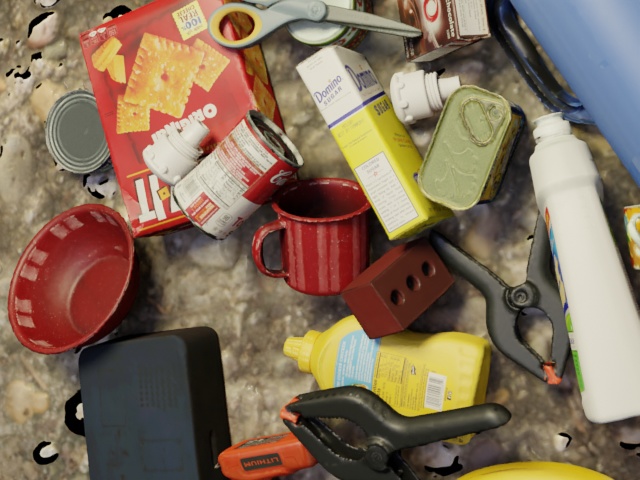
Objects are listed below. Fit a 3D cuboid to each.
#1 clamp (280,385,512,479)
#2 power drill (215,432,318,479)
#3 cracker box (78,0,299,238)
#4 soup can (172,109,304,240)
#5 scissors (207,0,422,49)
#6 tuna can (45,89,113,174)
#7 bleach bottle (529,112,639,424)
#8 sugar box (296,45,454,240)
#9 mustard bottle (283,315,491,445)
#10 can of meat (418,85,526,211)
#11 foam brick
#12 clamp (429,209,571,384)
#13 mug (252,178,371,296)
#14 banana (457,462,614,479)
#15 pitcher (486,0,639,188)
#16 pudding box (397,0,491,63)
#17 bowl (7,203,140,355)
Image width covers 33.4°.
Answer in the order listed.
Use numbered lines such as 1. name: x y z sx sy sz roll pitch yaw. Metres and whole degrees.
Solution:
1. clamp: 0.064 0.178 0.944 0.210 0.036 0.165 26 117 19
2. power drill: -0.015 0.279 1.020 0.185 0.057 0.187 -13 88 23
3. cracker box: -0.128 -0.125 1.034 0.164 0.072 0.214 -16 87 22
4. soup can: -0.073 -0.057 0.945 0.102 0.068 0.068 -43 78 15
5. scissors: -0.018 -0.190 0.952 0.202 0.016 0.096 31 99 13
6. tuna can: -0.238 -0.111 1.100 0.086 0.033 0.086 1 94 22
7. bleach bottle: 0.221 0.020 0.878 0.068 0.102 0.251 -15 82 11
8. sugar box: 0.051 -0.087 0.952 0.048 0.093 0.176 -29 83 20
9. mustard bottle: 0.056 0.119 0.980 0.192 0.058 0.096 11 103 21
10. can of meat: 0.135 -0.079 0.922 0.057 0.083 0.102 24 102 20
11. foam brick: 0.068 0.042 0.939 0.053 0.078 0.051 56 148 -9
12. clamp: 0.167 0.046 0.941 0.120 0.039 0.171 -14 84 23
13. mug: -0.006 0.001 0.966 0.093 0.117 0.081 37 136 52
14. banana: 0.180 0.230 0.951 0.198 0.037 0.069 -19 107 24
15. pitcher: 0.243 -0.155 0.860 0.145 0.149 0.243 -30 85 5
16. pudding box: 0.102 -0.219 0.926 0.090 0.039 0.113 170 89 -66
17. bowl: -0.237 0.047 1.079 0.162 0.055 0.162 -15 59 26
